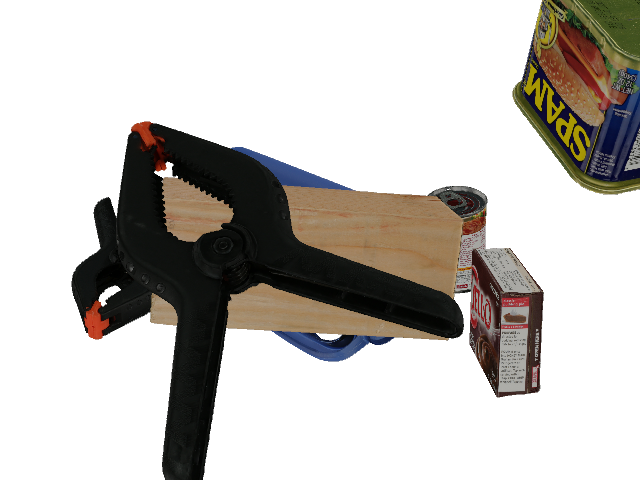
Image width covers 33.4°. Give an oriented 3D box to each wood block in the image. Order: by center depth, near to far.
[{"bbox_3d":[-0.014,0.012,0.761,0.206,0.090,0.091,4,12,-7],"label":"wood block"}]

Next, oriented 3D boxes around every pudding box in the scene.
[{"bbox_3d":[0.150,0.064,0.875,0.039,0.090,0.113,-4,17,-5],"label":"pudding box"}]

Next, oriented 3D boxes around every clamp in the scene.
[{"bbox_3d":[-0.036,0.011,0.558,0.164,0.210,0.036,-23,-31,-10],"label":"clamp"},{"bbox_3d":[-0.173,0.017,0.926,0.120,0.039,0.171,10,35,20],"label":"clamp"}]

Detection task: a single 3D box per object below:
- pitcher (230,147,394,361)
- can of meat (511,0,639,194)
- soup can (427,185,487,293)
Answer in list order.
[{"bbox_3d":[-0.016,0.005,1.071,0.243,0.145,0.149,26,28,26],"label":"pitcher"},{"bbox_3d":[0.151,-0.090,0.567,0.057,0.084,0.102,-12,48,-16],"label":"can of meat"},{"bbox_3d":[0.152,-0.001,1.192,0.068,0.102,0.068,-4,31,2],"label":"soup can"}]
